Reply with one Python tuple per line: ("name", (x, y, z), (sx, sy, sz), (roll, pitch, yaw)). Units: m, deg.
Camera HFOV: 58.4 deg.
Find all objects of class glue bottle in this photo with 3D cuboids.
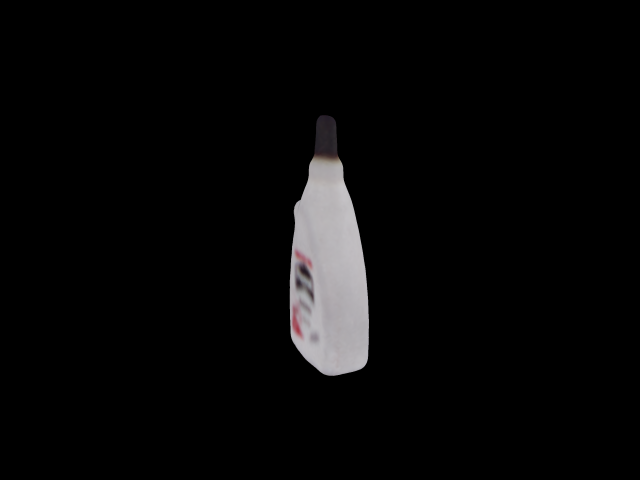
("glue bottle", (0.004, 0.001, 0.400), (0.037, 0.173, 0.078), (-7, 15, -26))
